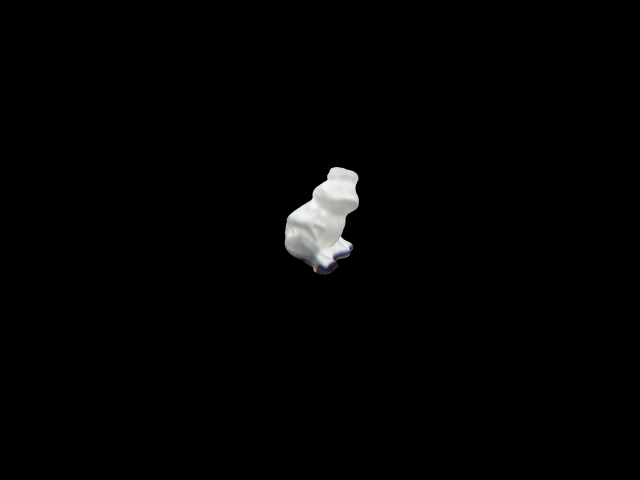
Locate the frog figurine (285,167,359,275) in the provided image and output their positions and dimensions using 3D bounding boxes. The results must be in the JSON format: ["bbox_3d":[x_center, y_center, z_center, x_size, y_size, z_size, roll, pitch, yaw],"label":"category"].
[{"bbox_3d":[0.003,-0.043,0.850,0.139,0.157,0.123,-19,27,-41],"label":"frog figurine"}]
